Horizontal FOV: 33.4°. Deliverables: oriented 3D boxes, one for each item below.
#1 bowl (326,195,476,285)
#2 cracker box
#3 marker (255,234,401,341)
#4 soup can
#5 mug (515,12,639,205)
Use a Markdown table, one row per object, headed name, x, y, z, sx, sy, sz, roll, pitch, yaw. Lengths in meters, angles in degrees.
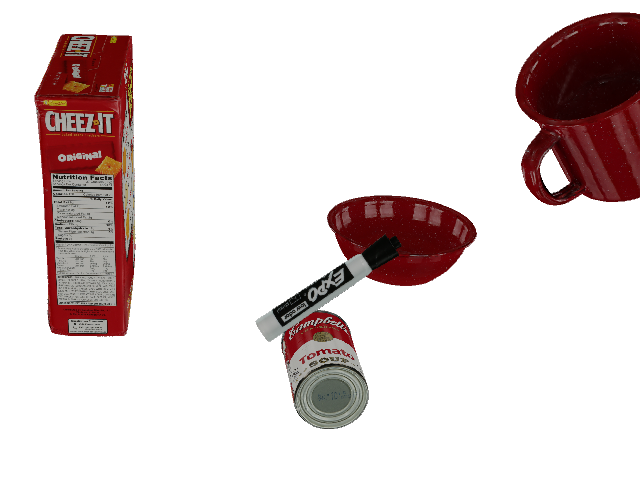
| name | x | y | z | sx | sy | sz | roll | pitch | yaw |
| --- | --- | --- | --- | --- | --- | --- | --- | --- | --- |
| bowl | 0.085 | 0.005 | 1.158 | 0.162 | 0.055 | 0.162 | 4 | 24 | -2 |
| cracker box | -0.196 | -0.050 | 0.909 | 0.072 | 0.214 | 0.164 | 0 | 27 | -7 |
| marker | 0.007 | 0.034 | 0.783 | 0.121 | 0.020 | 0.020 | -34 | -1 | 2 |
| soup can | 0.003 | 0.117 | 0.972 | 0.068 | 0.068 | 0.102 | 0 | 24 | -8 |
| mug | 0.169 | -0.069 | 0.650 | 0.093 | 0.117 | 0.081 | 31 | -16 | 49 |
